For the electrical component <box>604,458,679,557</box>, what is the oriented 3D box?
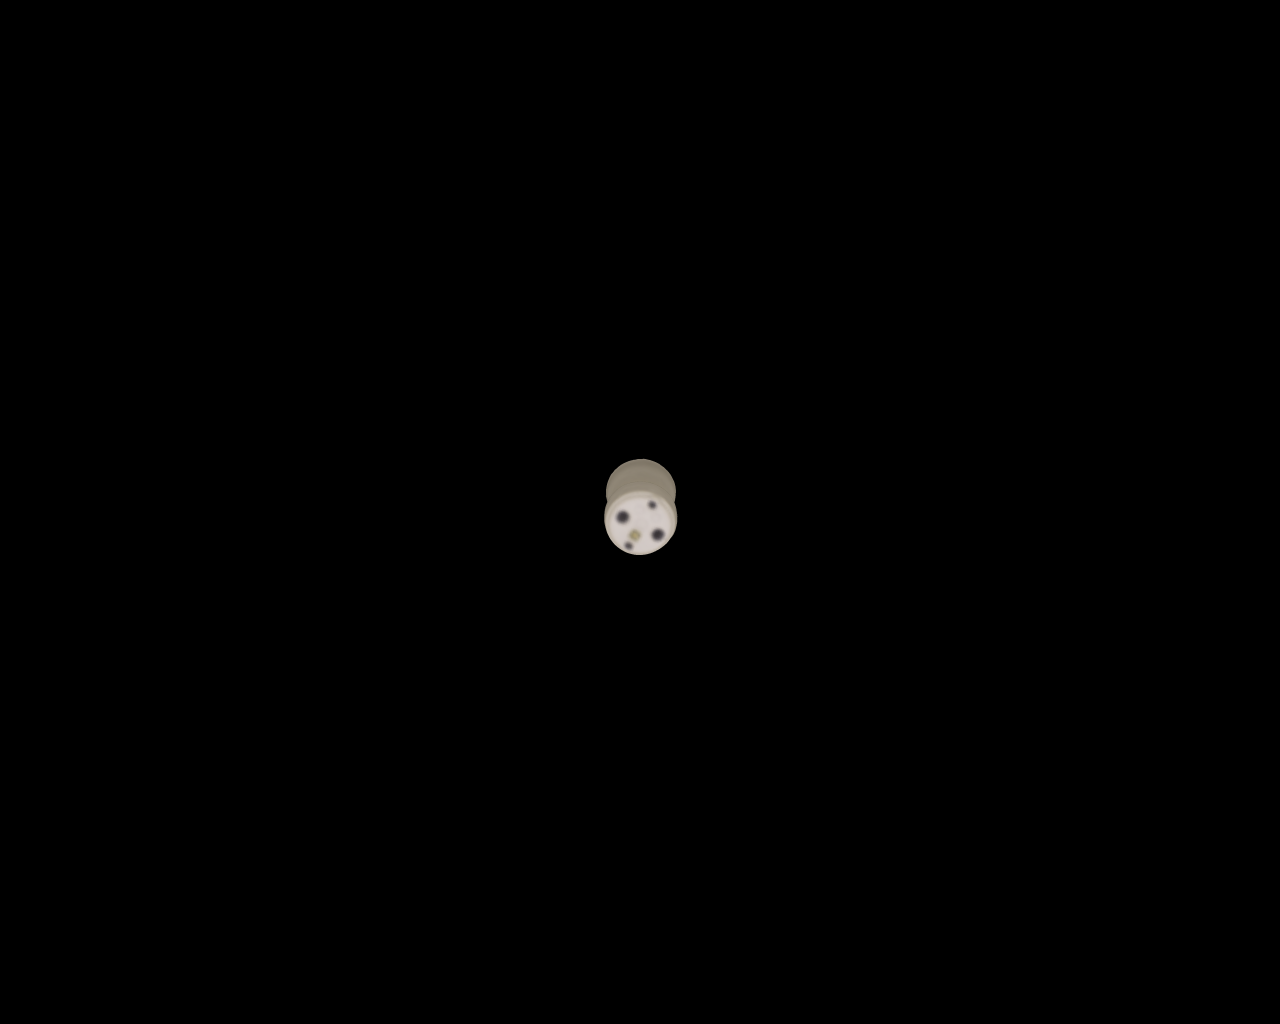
[{"bbox_3d":[0.001,-0.003,0.650,0.045,0.044,0.055,0,23,0],"label":"electrical component"}]
